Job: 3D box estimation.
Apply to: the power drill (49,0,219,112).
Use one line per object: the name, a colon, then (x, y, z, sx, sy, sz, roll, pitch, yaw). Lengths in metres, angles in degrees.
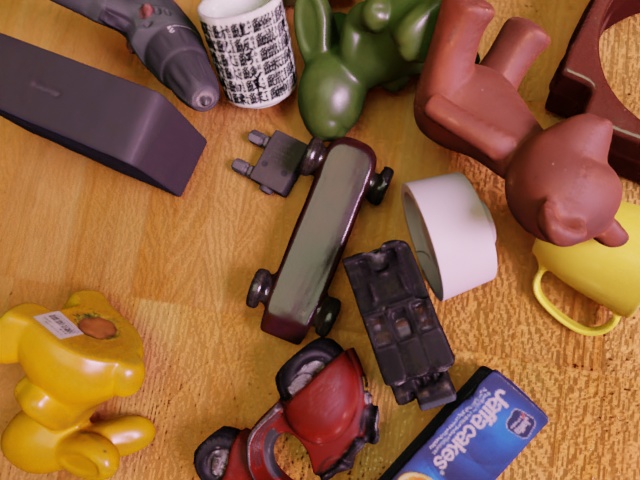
power drill: (-0.210, -0.221, 0.515, 0.086, 0.207, 0.232, -57, 42, 32)

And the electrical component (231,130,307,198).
electrical component: (-0.042, -0.076, 0.555, 0.094, 0.021, 0.063, 27, 86, 14)

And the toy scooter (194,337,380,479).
toy scooter: (-0.012, 0.185, 0.472, 0.184, 0.075, 0.135, -45, 74, 3)

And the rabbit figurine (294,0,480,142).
rabbit figurine: (0.036, -0.178, 0.515, 0.170, 0.121, 0.159, -40, 71, 17)

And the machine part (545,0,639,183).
machine part: (0.320, -0.148, 0.465, 0.202, 0.087, 0.201, 26, 85, 16)

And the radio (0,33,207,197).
radio: (-0.238, -0.126, 0.547, 0.230, 0.131, 0.073, 24, 85, 15)

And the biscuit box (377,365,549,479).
biscuit box: (0.098, 0.198, 0.453, 0.059, 0.062, 0.202, 42, 90, 15)

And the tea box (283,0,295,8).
tea box: (-0.018, -0.336, 0.546, 0.098, 0.068, 0.169, -2, 88, 15)

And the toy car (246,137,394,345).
toy car: (-0.001, -0.002, 0.516, 0.089, 0.053, 0.202, 21, 88, -2)

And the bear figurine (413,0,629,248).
bear figurine: (0.160, -0.087, 0.408, 0.196, 0.120, 0.131, 52, 128, 43)

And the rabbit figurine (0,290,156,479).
rabbit figurine: (-0.237, 0.156, 0.518, 0.162, 0.122, 0.173, 34, 101, 6)

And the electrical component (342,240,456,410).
electrical component: (0.074, 0.074, 0.455, 0.058, 0.115, 0.134, -23, 76, 11)
